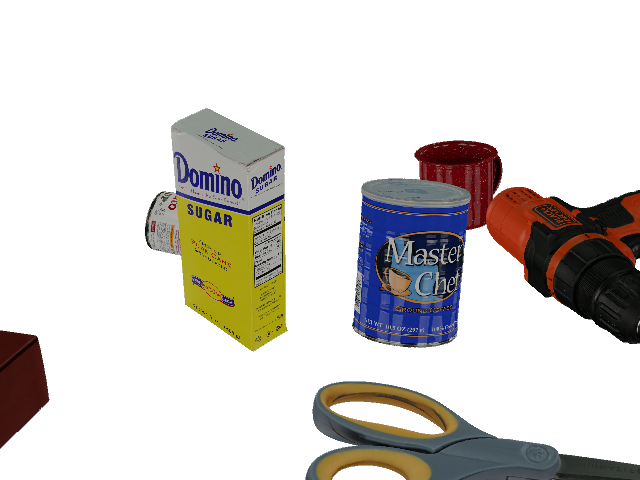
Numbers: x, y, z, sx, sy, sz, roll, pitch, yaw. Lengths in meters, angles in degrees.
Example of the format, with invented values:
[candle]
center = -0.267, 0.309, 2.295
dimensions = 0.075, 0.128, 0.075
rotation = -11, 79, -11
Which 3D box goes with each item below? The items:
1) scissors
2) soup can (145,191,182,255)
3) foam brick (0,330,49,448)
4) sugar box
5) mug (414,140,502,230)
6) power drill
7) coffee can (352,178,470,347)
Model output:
[scissors]
center = 0.081, 0.107, 0.466
dimensions = 0.202, 0.016, 0.096
rotation = 15, 32, 23
[soup can]
center = -0.131, -0.012, 1.164
dimensions = 0.102, 0.068, 0.068
rotation = 12, 3, 15
[foam brick]
center = -0.223, 0.100, 0.696
dimensions = 0.053, 0.051, 0.078
rotation = 6, 29, 22
[sugar box]
center = -0.072, -0.007, 0.850
dimensions = 0.048, 0.176, 0.093
rotation = -31, 44, -34
[mug]
center = 0.164, -0.065, 1.221
dimensions = 0.117, 0.081, 0.093
rotation = -21, 27, -36
[power drill]
center = 0.231, 0.001, 0.731
dimensions = 0.187, 0.057, 0.185
rotation = -10, 29, -18
[coffee can]
center = 0.086, 0.019, 1.019
dimensions = 0.103, 0.140, 0.103
rotation = 3, 14, -1
